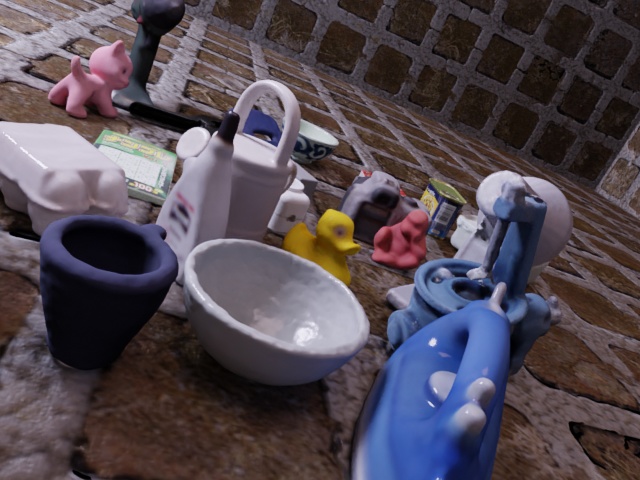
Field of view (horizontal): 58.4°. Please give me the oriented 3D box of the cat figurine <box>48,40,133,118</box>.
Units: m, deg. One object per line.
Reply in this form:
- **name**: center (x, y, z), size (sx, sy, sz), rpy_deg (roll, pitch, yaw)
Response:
- **cat figurine**: center (-0.335, -0.252, 0.869), size (0.067, 0.117, 0.128), rpy_deg (30, 21, 12)

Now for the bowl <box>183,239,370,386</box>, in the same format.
- **bowl**: center (-0.046, 0.071, 0.493), size (0.167, 0.074, 0.167), rpy_deg (22, 21, -9)

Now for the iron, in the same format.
- **iron**: center (0.105, 0.126, 0.440), size (0.118, 0.141, 0.259), rpy_deg (29, 21, 8)

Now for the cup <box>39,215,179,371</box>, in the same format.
- **cup**: center (-0.155, 0.038, 0.419), size (0.091, 0.095, 0.118), rpy_deg (26, 21, 2)

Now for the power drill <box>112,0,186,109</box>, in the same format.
- **power drill**: center (-0.291, -0.329, 0.973), size (0.076, 0.208, 0.229), rpy_deg (11, 25, -32)

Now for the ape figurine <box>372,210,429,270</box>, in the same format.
- **ape figurine**: center (0.126, -0.003, 0.837), size (0.077, 0.092, 0.076), rpy_deg (38, 24, 29)

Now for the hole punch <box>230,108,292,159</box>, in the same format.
- **hole punch**: center (-0.102, -0.157, 0.945), size (0.109, 0.091, 0.100), rpy_deg (1, 32, -47)

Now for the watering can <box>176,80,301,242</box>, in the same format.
- **watering can**: center (-0.085, -0.088, 0.658), size (0.101, 0.194, 0.173), rpy_deg (29, 21, 10)

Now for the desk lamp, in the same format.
- **desk lamp**: center (0.216, 0.013, 0.730), size (0.117, 0.213, 0.204), rpy_deg (38, 24, 30)

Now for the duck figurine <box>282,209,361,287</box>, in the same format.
- **duck figurine**: center (0.006, 0.002, 0.698), size (0.104, 0.086, 0.078), rpy_deg (39, 25, 31)

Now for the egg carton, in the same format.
- **egg carton**: center (-0.265, -0.063, 0.570), size (0.150, 0.069, 0.107), rpy_deg (34, 23, 22)

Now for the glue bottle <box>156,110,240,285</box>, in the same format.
- **glue bottle**: center (-0.113, -0.045, 0.553), size (0.078, 0.173, 0.037), rpy_deg (38, 24, 30)

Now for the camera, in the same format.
- **camera**: center (0.102, -0.058, 0.927), size (0.143, 0.101, 0.136), rpy_deg (21, 21, -11)

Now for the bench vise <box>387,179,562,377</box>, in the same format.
- **bench vise**: center (0.193, 0.041, 0.630), size (0.208, 0.219, 0.121), rpy_deg (3, 30, -45)
